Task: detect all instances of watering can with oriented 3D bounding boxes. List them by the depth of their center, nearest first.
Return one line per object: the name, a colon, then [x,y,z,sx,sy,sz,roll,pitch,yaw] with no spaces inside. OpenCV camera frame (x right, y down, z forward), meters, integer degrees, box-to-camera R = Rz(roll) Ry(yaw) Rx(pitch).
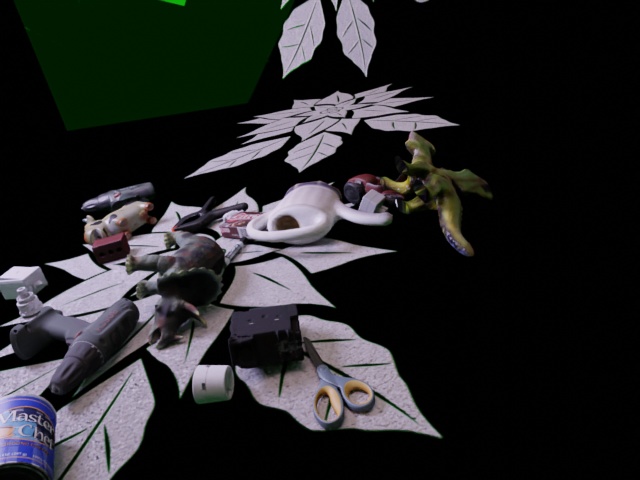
watering can: [0.004,-0.060,1.190,0.347,0.102,0.229,-6,25,16]

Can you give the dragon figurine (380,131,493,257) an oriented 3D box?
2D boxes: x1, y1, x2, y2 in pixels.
dragon figurine: [0.293,-0.118,1.169,0.244,0.119,0.418,-11,48,-25]
